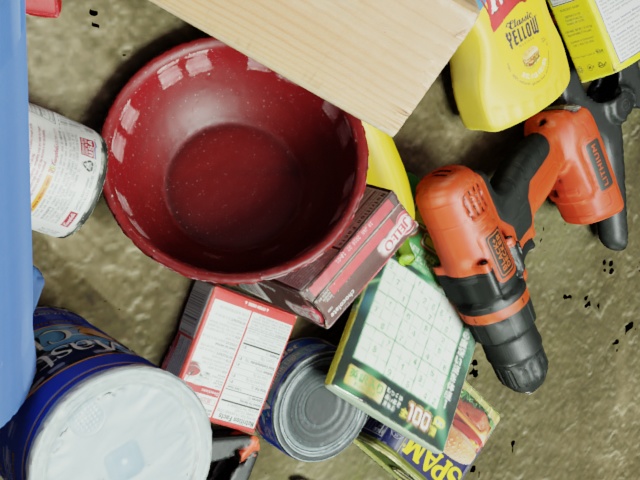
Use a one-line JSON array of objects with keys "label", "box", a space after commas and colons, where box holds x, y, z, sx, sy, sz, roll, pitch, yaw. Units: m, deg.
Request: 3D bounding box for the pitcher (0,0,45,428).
[{"label": "pitcher", "box": [-0.195, -0.019, 0.462, 0.145, 0.149, 0.243, 7, 129, -9]}]

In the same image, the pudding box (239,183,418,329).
[{"label": "pudding box", "box": [-0.005, 0.001, 0.691, 0.090, 0.114, 0.039, -47, 125, -16]}]

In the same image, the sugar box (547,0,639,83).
[{"label": "sugar box", "box": [0.204, -0.219, 0.805, 0.093, 0.048, 0.176, -33, 102, -29]}]

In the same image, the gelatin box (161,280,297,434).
[{"label": "gelatin box", "box": [-0.065, 0.079, 0.720, 0.073, 0.030, 0.089, 23, 87, -37]}]

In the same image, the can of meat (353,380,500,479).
[{"label": "can of meat", "box": [0.081, 0.143, 0.818, 0.102, 0.058, 0.084, 45, 73, -33]}]

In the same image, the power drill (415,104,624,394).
[{"label": "power drill", "box": [0.160, -0.004, 0.803, 0.187, 0.057, 0.184, -42, 117, -38]}]

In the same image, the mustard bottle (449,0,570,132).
[{"label": "mustard bottle", "box": [0.120, -0.182, 0.770, 0.096, 0.058, 0.191, -33, 116, -26]}]

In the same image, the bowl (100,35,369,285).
[{"label": "bowl", "box": [-0.053, -0.043, 0.657, 0.162, 0.055, 0.162, 1, 72, -4]}]

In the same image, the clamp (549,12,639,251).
[{"label": "clamp", "box": [0.247, -0.116, 0.882, 0.164, 0.036, 0.210, -47, 119, -16]}]

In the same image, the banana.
[{"label": "banana", "box": [0.025, -0.080, 0.724, 0.037, 0.069, 0.198, -26, 104, -1]}]

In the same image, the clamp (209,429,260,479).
[{"label": "clamp", "box": [-0.107, 0.194, 0.711, 0.171, 0.039, 0.120, -27, 116, -27]}]

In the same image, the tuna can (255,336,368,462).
[{"label": "tuna can", "box": [-0.006, 0.115, 0.765, 0.085, 0.034, 0.086, -8, 106, -32]}]

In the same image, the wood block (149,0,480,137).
[{"label": "wood block", "box": [-0.023, -0.157, 0.603, 0.206, 0.090, 0.091, 28, 117, -16]}]

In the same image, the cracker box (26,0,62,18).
[{"label": "cracker box", "box": [-0.211, -0.199, 0.489, 0.213, 0.072, 0.164, -5, 104, -58]}]

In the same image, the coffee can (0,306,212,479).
[{"label": "coffee can", "box": [-0.139, 0.103, 0.607, 0.102, 0.141, 0.103, -8, 105, -33]}]

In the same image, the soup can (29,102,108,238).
[{"label": "soup can", "box": [-0.178, -0.047, 0.592, 0.102, 0.069, 0.068, 21, 88, -36]}]
